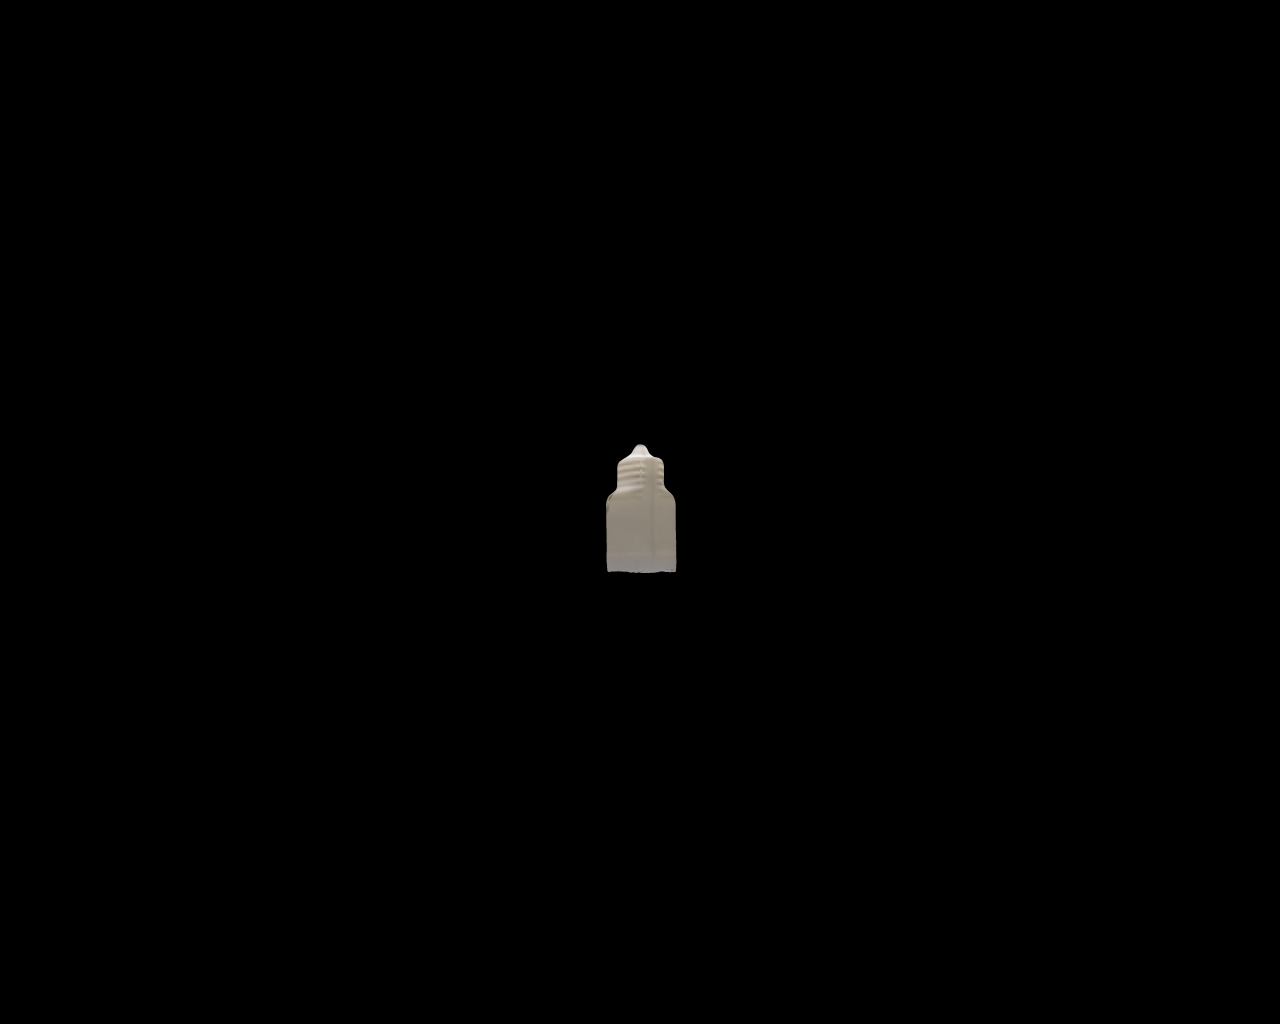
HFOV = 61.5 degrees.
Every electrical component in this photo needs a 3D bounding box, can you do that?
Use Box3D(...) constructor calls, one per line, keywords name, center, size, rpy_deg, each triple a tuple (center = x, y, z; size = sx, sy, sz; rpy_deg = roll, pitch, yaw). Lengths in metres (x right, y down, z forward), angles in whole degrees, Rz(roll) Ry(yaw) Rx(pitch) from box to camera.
Box3D(name="electrical component", center=(0.001, -0.003, 0.650), size=(0.043, 0.081, 0.043), rpy_deg=(0, -3, 0))
